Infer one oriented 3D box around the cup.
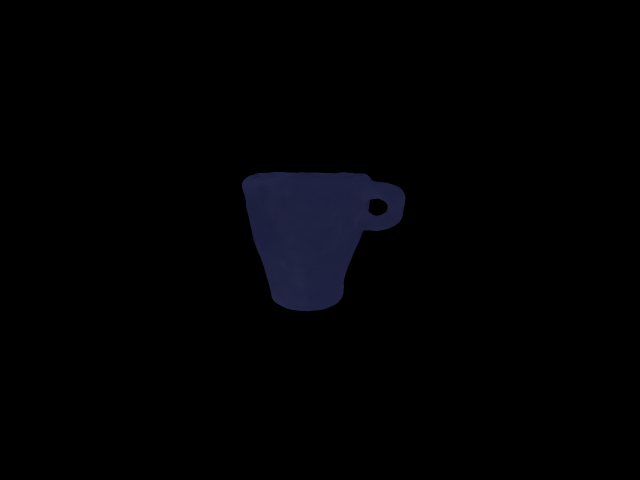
[{"bbox_3d":[0.004,0.001,0.400,0.117,0.095,0.092,5,11,28],"label":"cup"}]
